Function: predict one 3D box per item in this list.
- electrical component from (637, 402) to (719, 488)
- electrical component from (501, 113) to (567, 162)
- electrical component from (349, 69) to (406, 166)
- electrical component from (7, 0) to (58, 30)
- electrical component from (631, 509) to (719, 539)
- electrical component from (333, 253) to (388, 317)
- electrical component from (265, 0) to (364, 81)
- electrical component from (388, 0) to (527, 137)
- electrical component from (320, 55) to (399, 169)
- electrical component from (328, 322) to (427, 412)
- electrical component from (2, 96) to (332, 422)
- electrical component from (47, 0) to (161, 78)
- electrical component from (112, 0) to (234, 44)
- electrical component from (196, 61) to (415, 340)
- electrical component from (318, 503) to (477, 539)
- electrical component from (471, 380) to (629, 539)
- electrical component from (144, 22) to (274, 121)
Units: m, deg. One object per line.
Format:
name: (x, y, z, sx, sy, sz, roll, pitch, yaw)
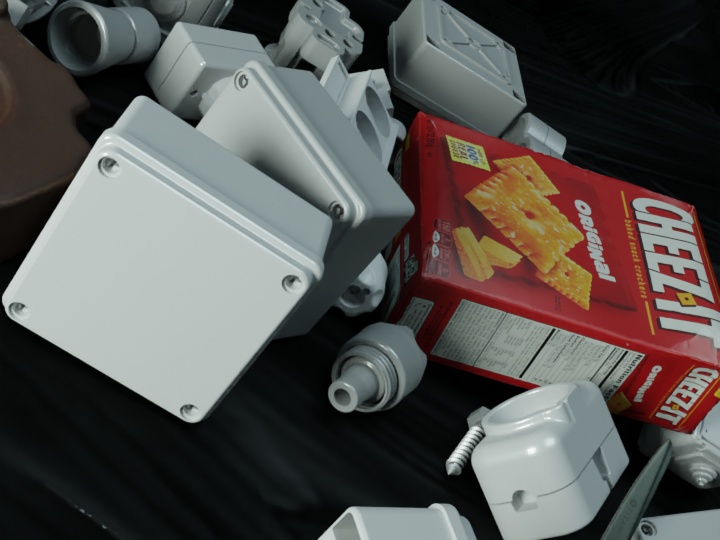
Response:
electrical component: (0.230, 0.102, 0.723, 0.062, 0.061, 0.096, 32, 59, -18)
electrical component: (0.151, -0.067, 0.869, 0.074, 0.052, 0.138, 32, 33, -15)
electrical component: (0.005, -0.104, 0.760, 0.048, 0.066, 0.055, -11, 60, -10)
electrical component: (-0.201, -0.167, 0.605, 0.058, 0.078, 0.057, 35, 11, -9)
electrical component: (0.198, 0.187, 0.577, 0.109, 0.056, 0.108, -1, 48, -21)
electrical component: (0.000, 0.000, 0.645, 0.035, 0.035, 0.061, 34, 30, -10)
electrical component: (-0.036, -0.157, 0.778, 0.058, 0.057, 0.078, 29, 34, -18)
electrical component: (0.081, -0.174, 0.923, 0.109, 0.056, 0.108, 28, 34, -20)
electrical component: (-0.020, -0.072, 0.669, 0.078, 0.063, 0.121, 61, 22, -24)
electrical component: (0.006, 0.056, 0.574, 0.043, 0.043, 0.062, 46, 33, 8)
electrical component: (-0.086, -0.002, 0.486, 0.109, 0.108, 0.056, 33, 30, -12)
electrical component: (-0.152, -0.141, 0.653, 0.044, 0.044, 0.065, 46, 27, 8)
electrical component: (-0.125, -0.191, 0.731, 0.080, 0.051, 0.080, 27, 34, -20)
electrical component: (-0.045, -0.034, 0.570, 0.056, 0.108, 0.108, -6, 54, -53)
electrical component: (0.007, 0.158, 0.388, 0.056, 0.108, 0.108, 10, 43, -36)
electrical component: (0.105, 0.100, 0.595, 0.095, 0.054, 0.059, -30, 98, -57)
electrical component: (-0.085, -0.109, 0.676, 0.066, 0.047, 0.076, -3, 53, -48)
